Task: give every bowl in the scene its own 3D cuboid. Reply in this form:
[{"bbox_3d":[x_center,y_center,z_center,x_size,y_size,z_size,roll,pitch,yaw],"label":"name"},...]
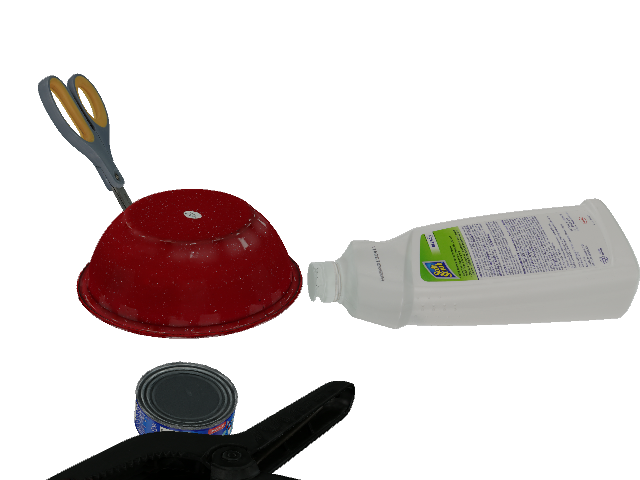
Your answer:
[{"bbox_3d":[-0.092,0.006,0.757,0.162,0.055,0.162,2,26,-1],"label":"bowl"}]

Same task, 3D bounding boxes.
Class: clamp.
[{"bbox_3d":[-0.046,0.125,0.576,0.209,0.036,0.165,-1,20,-13],"label":"clamp"}]

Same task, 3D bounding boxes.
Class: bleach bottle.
[{"bbox_3d":[0.113,0.021,0.833,0.250,0.068,0.102,-2,42,-12],"label":"bleach bottle"}]

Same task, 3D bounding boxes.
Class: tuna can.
[{"bbox_3d":[-0.114,0.142,0.904,0.086,0.034,0.086,8,31,-5],"label":"tuna can"}]

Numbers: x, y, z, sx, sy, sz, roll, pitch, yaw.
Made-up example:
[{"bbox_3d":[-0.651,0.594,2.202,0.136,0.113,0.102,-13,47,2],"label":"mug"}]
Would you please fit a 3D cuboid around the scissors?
[{"bbox_3d":[-0.192,-0.072,0.988,0.016,0.201,0.096,-23,28,19],"label":"scissors"}]
